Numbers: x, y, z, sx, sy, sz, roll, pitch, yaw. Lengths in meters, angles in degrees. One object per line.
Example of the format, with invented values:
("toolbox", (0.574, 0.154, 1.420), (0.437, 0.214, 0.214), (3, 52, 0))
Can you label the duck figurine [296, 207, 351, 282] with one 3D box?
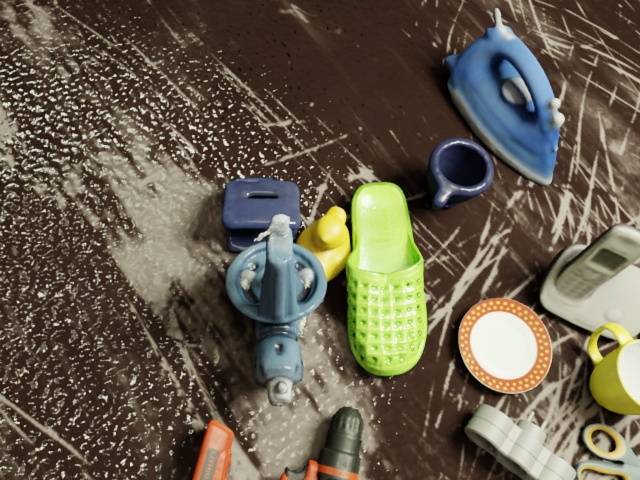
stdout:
("duck figurine", (0.007, 0.003, 0.772), (0.077, 0.086, 0.105), (23, 66, 4))

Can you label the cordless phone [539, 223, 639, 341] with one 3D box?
("cordless phone", (0.387, 0.051, 0.742), (0.147, 0.185, 0.094), (22, 66, 3))

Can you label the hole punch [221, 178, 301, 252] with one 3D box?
("hole punch", (-0.082, -0.042, 0.777), (0.109, 0.091, 0.101), (0, 67, -7))

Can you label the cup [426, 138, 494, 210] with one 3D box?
("cup", (0.184, -0.075, 0.821), (0.091, 0.095, 0.118), (32, 67, 7))

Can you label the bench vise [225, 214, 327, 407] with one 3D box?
("bench vise", (-0.037, 0.074, 0.663), (0.121, 0.220, 0.207), (-18, 70, -13))

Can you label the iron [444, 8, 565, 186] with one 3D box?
("iron", (0.304, -0.219, 0.872), (0.119, 0.141, 0.258), (-24, 72, -16))
